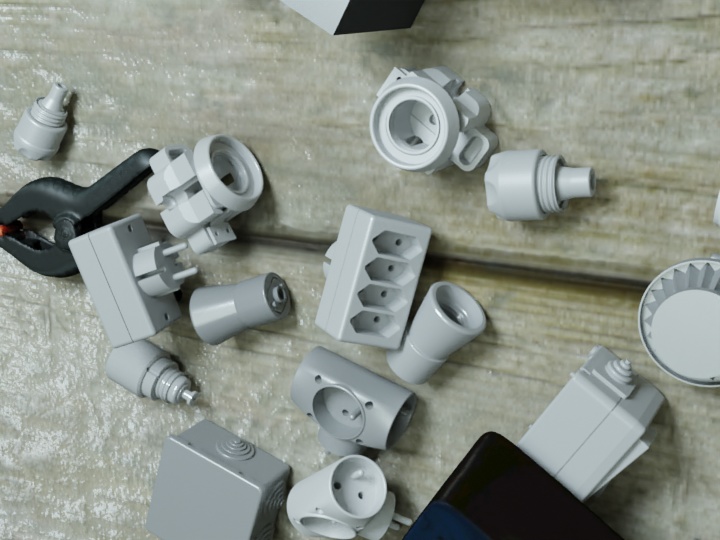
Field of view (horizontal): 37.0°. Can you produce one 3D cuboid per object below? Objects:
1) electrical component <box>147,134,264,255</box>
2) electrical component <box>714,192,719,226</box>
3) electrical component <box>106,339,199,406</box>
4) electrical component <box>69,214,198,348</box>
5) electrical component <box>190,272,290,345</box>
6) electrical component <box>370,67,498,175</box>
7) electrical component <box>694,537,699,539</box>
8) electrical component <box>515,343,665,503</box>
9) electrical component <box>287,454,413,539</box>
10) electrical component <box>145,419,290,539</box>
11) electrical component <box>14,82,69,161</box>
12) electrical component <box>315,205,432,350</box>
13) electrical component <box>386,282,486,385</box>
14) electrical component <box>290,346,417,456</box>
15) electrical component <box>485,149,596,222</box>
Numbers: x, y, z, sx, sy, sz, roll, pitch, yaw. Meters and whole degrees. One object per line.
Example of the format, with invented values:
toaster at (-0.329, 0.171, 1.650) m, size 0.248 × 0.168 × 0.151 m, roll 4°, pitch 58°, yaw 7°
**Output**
electrical component at (-0.105, -0.058, 0.749) m, size 0.057 × 0.058 × 0.078 m, roll -30°, pitch 85°, yaw 32°
electrical component at (0.227, -0.037, 0.587) m, size 0.055 × 0.045 × 0.045 m, roll 17°, pitch 111°, yaw 23°
electrical component at (-0.158, 0.080, 0.825) m, size 0.078 × 0.040 × 0.040 m, roll 28°, pitch 115°, yaw 18°
electrical component at (-0.151, 0.002, 0.766) m, size 0.076 × 0.047 × 0.083 m, roll -18°, pitch 98°, yaw 20°
electrical component at (-0.083, 0.025, 0.771) m, size 0.065 × 0.044 × 0.044 m, roll -17°, pitch 95°, yaw 25°
electrical component at (0.041, -0.091, 0.663) m, size 0.078 × 0.057 × 0.058 m, roll 42°, pitch 118°, yaw 12°
electrical component at (0.171, 0.266, 0.665) m, size 0.060 × 0.105 × 0.186 m, roll 32°, pitch 116°, yaw 17°
electrical component at (0.143, 0.095, 0.658) m, size 0.061 × 0.062 × 0.096 m, roll 40°, pitch 118°, yaw 13°
electrical component at (-0.002, 0.167, 0.758) m, size 0.079 × 0.044 × 0.077 m, roll 25°, pitch 149°, yaw -15°
electrical component at (-0.107, 0.172, 0.818) m, size 0.100 × 0.048 × 0.099 m, roll 25°, pitch 114°, yaw 20°
electrical component at (-0.239, -0.115, 0.817) m, size 0.035 × 0.035 × 0.061 m, roll 40°, pitch 116°, yaw 13°
electrical component at (0.000, 0.000, 0.713) m, size 0.076 × 0.047 × 0.083 m, roll 30°, pitch 106°, yaw 59°
electrical component at (0.047, 0.045, 0.707) m, size 0.044 × 0.044 × 0.065 m, roll 45°, pitch 124°, yaw 10°
electrical component at (-0.008, 0.103, 0.750) m, size 0.077 × 0.044 × 0.079 m, roll 25°, pitch 123°, yaw 19°
electrical component at (0.109, -0.051, 0.646) m, size 0.062 × 0.043 × 0.043 m, roll -1°, pitch 103°, yaw 27°
